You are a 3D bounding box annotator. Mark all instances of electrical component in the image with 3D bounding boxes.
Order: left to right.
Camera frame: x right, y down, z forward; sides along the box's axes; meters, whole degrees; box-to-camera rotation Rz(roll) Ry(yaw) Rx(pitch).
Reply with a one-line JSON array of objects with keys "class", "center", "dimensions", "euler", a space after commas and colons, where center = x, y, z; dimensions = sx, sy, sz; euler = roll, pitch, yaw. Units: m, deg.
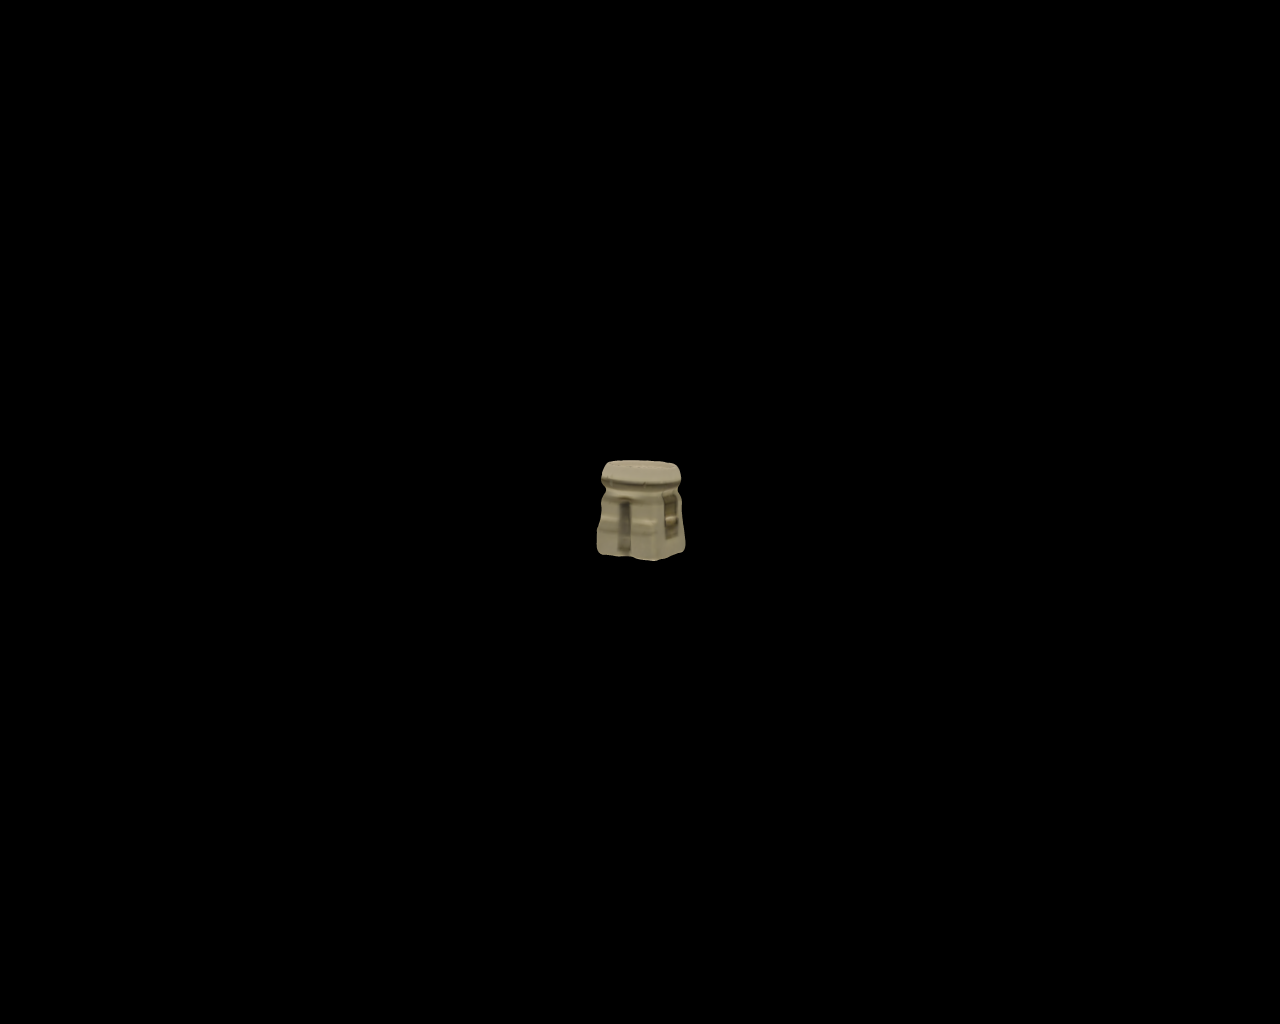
[{"class": "electrical component", "center": [0.001, -0.003, 0.650], "dimensions": [0.066, 0.055, 0.048], "euler": [6, 11, 32]}]
